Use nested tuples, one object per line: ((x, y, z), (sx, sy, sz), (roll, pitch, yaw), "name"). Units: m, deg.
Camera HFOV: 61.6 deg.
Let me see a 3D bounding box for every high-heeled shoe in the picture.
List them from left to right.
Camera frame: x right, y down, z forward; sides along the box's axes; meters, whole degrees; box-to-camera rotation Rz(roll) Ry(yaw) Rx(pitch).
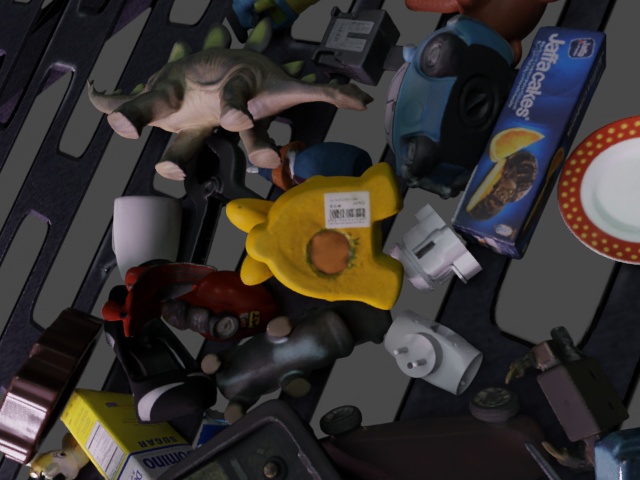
((-0.179, 0.111, 0.583), (0.249, 0.086, 0.145), (-16, 86, 55), "high-heeled shoe")

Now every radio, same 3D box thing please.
((-0.013, 0.245, 0.404), (0.131, 0.073, 0.230), (-36, 63, -11), "radio")

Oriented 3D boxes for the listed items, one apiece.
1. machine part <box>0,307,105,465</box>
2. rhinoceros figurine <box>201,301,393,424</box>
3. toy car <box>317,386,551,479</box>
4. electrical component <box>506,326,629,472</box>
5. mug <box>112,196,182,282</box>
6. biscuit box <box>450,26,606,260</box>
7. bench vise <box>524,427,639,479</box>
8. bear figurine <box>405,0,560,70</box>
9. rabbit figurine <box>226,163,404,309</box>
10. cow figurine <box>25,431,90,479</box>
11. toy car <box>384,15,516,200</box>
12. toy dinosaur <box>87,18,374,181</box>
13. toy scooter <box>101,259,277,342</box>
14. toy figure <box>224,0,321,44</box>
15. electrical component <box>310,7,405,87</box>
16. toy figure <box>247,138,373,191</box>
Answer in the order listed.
((-0.322, 0.166, 0.637), (0.056, 0.179, 0.179), (28, 89, -11), "machine part")
((-0.020, 0.106, 0.516), (0.190, 0.112, 0.073), (-29, 80, 12), "rhinoceros figurine")
((0.088, 0.179, 0.459), (0.202, 0.053, 0.089), (-16, 97, 26), "toy car")
((0.190, 0.122, 0.413), (0.045, 0.078, 0.102), (-42, 64, 35), "electrical component")
((-0.229, 0.002, 0.683), (0.110, 0.080, 0.107), (-5, 82, 29), "mug")
((0.190, -0.087, 0.483), (0.059, 0.062, 0.202), (23, 87, 31), "biscuit box")
((0.258, 0.121, 0.313), (0.241, 0.129, 0.223), (-7, 98, -7), "bench vise")
((0.134, -0.265, 0.536), (0.120, 0.132, 0.196), (-57, 48, 36), "bear figurine")
((-0.001, -0.002, 0.506), (0.162, 0.173, 0.121), (-11, 101, 6), "rabbit figurine")
((-0.330, 0.310, 0.633), (0.068, 0.098, 0.167), (0, 75, 36), "cow figurine")
((0.114, -0.126, 0.525), (0.103, 0.109, 0.161), (28, 104, 56), "toy car")
((-0.154, -0.174, 0.658), (0.472, 0.104, 0.198), (5, 52, 26), "toy dinosaur")
((-0.144, 0.066, 0.562), (0.184, 0.135, 0.075), (12, 103, 16), "toy scooter")
((-0.040, -0.319, 0.668), (0.180, 0.089, 0.082), (-23, 71, 19), "toy figure")
((0.057, -0.215, 0.607), (0.119, 0.047, 0.074), (26, 89, 34), "electrical component")
((-0.017, -0.080, 0.600), (0.155, 0.064, 0.057), (9, 117, 36), "toy figure")
